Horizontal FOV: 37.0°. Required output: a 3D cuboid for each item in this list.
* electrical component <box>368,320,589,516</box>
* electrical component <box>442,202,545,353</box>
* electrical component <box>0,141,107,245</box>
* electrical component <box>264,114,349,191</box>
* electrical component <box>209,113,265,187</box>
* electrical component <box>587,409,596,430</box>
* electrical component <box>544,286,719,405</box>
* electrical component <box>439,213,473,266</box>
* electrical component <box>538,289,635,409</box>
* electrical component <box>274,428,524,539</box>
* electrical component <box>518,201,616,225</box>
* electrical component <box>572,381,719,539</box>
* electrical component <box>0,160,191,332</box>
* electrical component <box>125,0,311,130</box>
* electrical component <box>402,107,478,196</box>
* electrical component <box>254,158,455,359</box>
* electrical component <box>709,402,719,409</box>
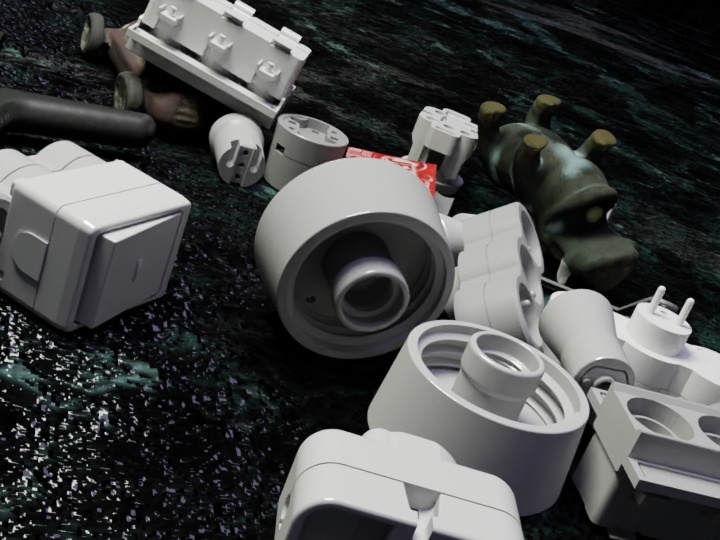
[{"bbox_3d":[0.064,0.067,0.550,0.108,0.060,0.108,18,24,-8],"label":"electrical component"},{"bbox_3d":[0.073,0.013,0.679,0.074,0.052,0.138,-18,28,20],"label":"electrical component"},{"bbox_3d":[-0.196,-0.041,0.576,0.074,0.052,0.138,30,25,19],"label":"electrical component"},{"bbox_3d":[-0.042,-0.084,0.804,0.055,0.047,0.055,18,24,-8],"label":"electrical component"},{"bbox_3d":[-0.088,-0.087,0.784,0.040,0.040,0.046,12,31,-20],"label":"electrical component"},{"bbox_3d":[0.140,0.068,0.640,0.040,0.040,0.046,20,29,-2],"label":"electrical component"},{"bbox_3d":[0.184,0.046,0.679,0.138,0.073,0.052,24,23,6],"label":"electrical component"},{"bbox_3d":[0.066,-0.018,0.756,0.055,0.045,0.045,3,29,-36],"label":"electrical component"},{"bbox_3d":[0.128,0.046,0.598,0.044,0.044,0.065,15,28,-13],"label":"electrical component"},{"bbox_3d":[0.015,0.105,0.434,0.095,0.053,0.059,18,24,-8],"label":"electrical component"},{"bbox_3d":[0.175,-0.057,0.934,0.064,0.042,0.081,-9,37,-47],"label":"electrical component"},{"bbox_3d":[0.177,0.108,0.551,0.121,0.063,0.078,15,24,-13],"label":"electrical component"},{"bbox_3d":[-0.132,-0.014,0.561,0.061,0.061,0.096,30,25,19],"label":"electrical component"},{"bbox_3d":[-0.103,-0.167,0.807,0.121,0.063,0.078,29,24,-5],"label":"electrical component"},{"bbox_3d":[0.068,-0.101,0.920,0.058,0.057,0.078,23,23,5],"label":"electrical component"},{"bbox_3d":[0.000,0.000,0.589,0.108,0.108,0.060,11,32,-23],"label":"electrical component"},{"bbox_3d":[0.216,0.098,0.630,0.043,0.043,0.062,33,25,26],"label":"electrical component"}]
